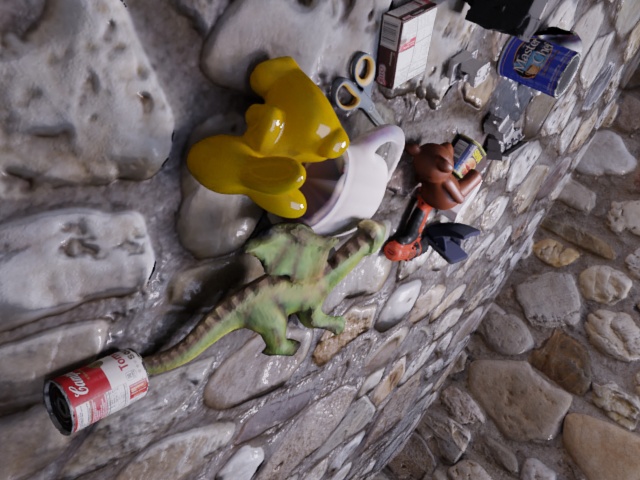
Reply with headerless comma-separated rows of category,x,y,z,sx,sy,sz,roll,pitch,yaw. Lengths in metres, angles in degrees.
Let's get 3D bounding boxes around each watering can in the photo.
watering can,0.002,-0.040,0.799,0.343,0.105,0.224,-53,153,18

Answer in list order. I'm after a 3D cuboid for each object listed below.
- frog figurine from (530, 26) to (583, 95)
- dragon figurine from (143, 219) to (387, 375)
frog figurine,0.554,-0.421,1.238,0.140,0.123,0.156,-53,147,-49
dragon figurine,-0.073,0.060,0.723,0.413,0.124,0.237,-18,138,-25
